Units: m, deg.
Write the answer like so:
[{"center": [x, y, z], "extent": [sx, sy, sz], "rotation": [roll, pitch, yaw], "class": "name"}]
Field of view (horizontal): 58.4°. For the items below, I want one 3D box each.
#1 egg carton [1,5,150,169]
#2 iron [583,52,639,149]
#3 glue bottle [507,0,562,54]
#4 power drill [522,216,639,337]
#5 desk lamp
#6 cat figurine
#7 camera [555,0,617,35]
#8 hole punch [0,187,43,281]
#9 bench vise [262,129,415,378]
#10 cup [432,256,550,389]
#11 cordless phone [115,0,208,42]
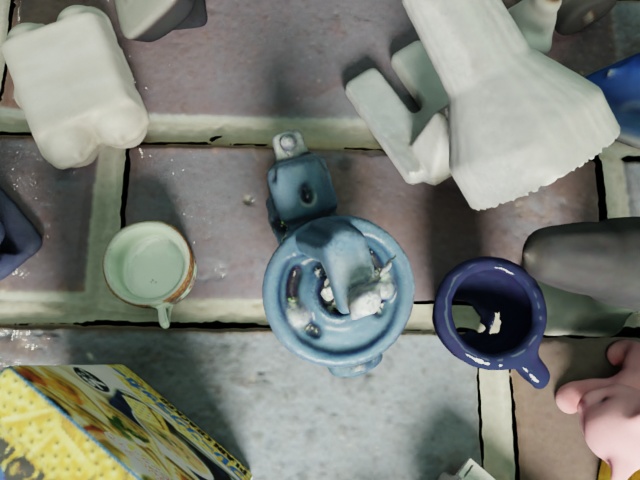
[{"center": [-0.230, -0.145, 0.541], "extent": [0.107, 0.069, 0.150], "rotation": [-24, 80, -7], "class": "egg carton"}, {"center": [0.369, -0.151, 0.531], "extent": [0.258, 0.141, 0.119], "rotation": [1, 78, -2], "class": "iron"}, {"center": [0.182, -0.183, 0.513], "extent": [0.037, 0.173, 0.078], "rotation": [-3, 78, -3], "class": "glue bottle"}, {"center": [0.240, 0.033, 0.452], "extent": [0.229, 0.208, 0.075], "rotation": [1, 78, -2], "class": "power drill"}, {"center": [0.117, -0.115, 0.475], "extent": [0.118, 0.213, 0.203], "rotation": [-34, 81, -8], "class": "desk lamp"}, {"center": [0.260, 0.139, 0.476], "extent": [0.128, 0.118, 0.067], "rotation": [-38, 82, -9], "class": "cat figurine"}, {"center": [0.228, -0.279, 0.573], "extent": [0.143, 0.101, 0.137], "rotation": [-22, 80, -7], "class": "camera"}, {"center": [-0.319, -0.005, 0.496], "extent": [0.101, 0.091, 0.108], "rotation": [-43, 83, -10], "class": "hole punch"}, {"center": [-0.006, 0.008, 0.441], "extent": [0.121, 0.220, 0.207], "rotation": [-35, 81, -9], "class": "bench vise"}, {"center": [0.144, 0.076, 0.496], "extent": [0.092, 0.095, 0.117], "rotation": [-36, 82, -9], "class": "cup"}, {"center": [-0.165, -0.284, 0.514], "extent": [0.094, 0.185, 0.147], "rotation": [-14, 79, -5], "class": "cordless phone"}]
